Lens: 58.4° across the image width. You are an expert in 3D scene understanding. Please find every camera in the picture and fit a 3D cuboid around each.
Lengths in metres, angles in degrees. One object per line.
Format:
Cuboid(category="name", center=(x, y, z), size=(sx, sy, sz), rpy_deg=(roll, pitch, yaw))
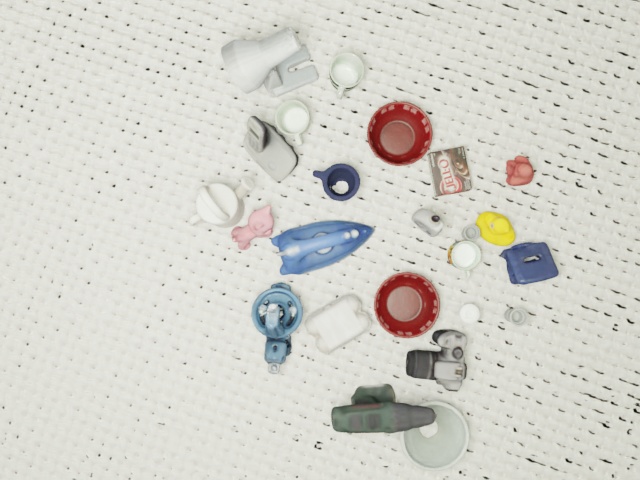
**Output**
Cuboid(category="camera", center=(0.280, 0.289, 1.384), size=(0.137, 0.101, 0.143), rpy_deg=(5, 88, 1))

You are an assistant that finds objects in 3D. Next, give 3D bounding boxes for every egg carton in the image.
Cuboid(category="egg carton", center=(0.044, 0.205, 1.404), size=(0.150, 0.069, 0.107), rpy_deg=(-32, 88, -1))

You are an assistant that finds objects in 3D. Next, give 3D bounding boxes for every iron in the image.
Cuboid(category="iron", center=(0.013, 0.005, 1.376), size=(0.258, 0.141, 0.119), rpy_deg=(-17, 88, 0))

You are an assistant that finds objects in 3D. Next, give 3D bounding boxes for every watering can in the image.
Cuboid(category="watering can", center=(-0.237, -0.090, 1.355), size=(0.101, 0.194, 0.173), rpy_deg=(35, 89, 2))

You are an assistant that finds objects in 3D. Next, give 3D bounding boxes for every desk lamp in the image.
Cuboid(category="desk lamp", center=(-0.116, -0.423, 1.356), size=(0.203, 0.213, 0.118), rpy_deg=(-23, 88, 0))

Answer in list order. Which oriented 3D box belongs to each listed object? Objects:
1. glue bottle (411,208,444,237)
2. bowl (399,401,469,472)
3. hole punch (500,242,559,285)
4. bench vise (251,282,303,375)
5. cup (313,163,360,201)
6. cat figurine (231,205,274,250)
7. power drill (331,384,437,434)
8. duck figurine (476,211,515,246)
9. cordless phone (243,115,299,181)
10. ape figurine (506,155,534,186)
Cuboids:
Cuboid(category="glue bottle", center=(0.263, -0.045, 1.360), size=(0.078, 0.173, 0.037), rpy_deg=(43, 89, 2))
Cuboid(category="bowl", center=(0.272, 0.467, 1.391), size=(0.167, 0.074, 0.167), rpy_deg=(0, 88, 0))
Cuboid(category="hole punch", center=(0.510, 0.056, 1.396), size=(0.108, 0.091, 0.101), rpy_deg=(-13, 88, 0))
Cuboid(category="bench vise", center=(-0.092, 0.206, 1.330), size=(0.121, 0.219, 0.207), rpy_deg=(-15, 88, 0))
Cuboid(category="cup", center=(0.038, -0.140, 1.404), size=(0.117, 0.095, 0.092), rpy_deg=(18, 88, 1))
Cuboid(category="cat figurine", center=(-0.160, -0.030, 1.390), size=(0.128, 0.117, 0.067), rpy_deg=(-33, 88, -1))
Cuboid(category="power drill", center=(0.140, 0.394, 1.328), size=(0.229, 0.208, 0.076), rpy_deg=(-7, 88, 0))
Cuboid(category="duck figurine", center=(0.438, -0.029, 1.402), size=(0.104, 0.086, 0.077), rpy_deg=(41, 89, 2))
Cuboid(category="cordless phone", center=(-0.121, -0.222, 1.363), size=(0.147, 0.185, 0.094), rpy_deg=(44, 89, 2))
Cuboid(category="ape figurine", center=(0.493, -0.168, 1.404), size=(0.076, 0.092, 0.078), rpy_deg=(39, 89, 2))
